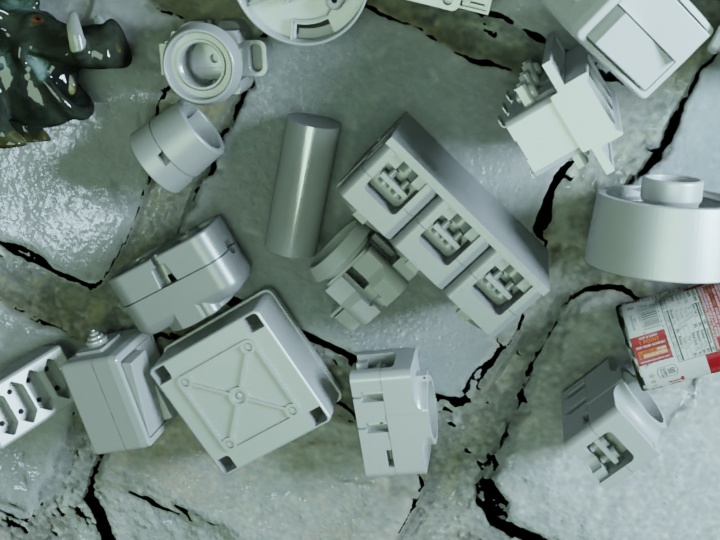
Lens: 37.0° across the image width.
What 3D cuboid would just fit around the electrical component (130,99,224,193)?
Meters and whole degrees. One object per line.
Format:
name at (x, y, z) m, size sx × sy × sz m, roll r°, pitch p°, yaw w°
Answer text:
electrical component at (-0.134, -0.093, 0.795) m, size 0.047 × 0.055 × 0.055 m, roll -35°, pitch 100°, yaw 15°

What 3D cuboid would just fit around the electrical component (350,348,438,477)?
electrical component at (0.029, 0.111, 0.842) m, size 0.056 × 0.050 × 0.089 m, roll -6°, pitch 108°, yaw 11°

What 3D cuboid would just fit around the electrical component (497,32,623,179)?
electrical component at (0.133, -0.106, 0.710) m, size 0.063 × 0.121 × 0.078 m, roll -29°, pitch 102°, yaw 20°

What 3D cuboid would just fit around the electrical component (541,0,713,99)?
electrical component at (0.162, -0.159, 0.661) m, size 0.096 × 0.061 × 0.061 m, roll 30°, pitch 113°, yaw -38°

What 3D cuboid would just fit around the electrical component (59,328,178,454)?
electrical component at (-0.189, 0.089, 0.859) m, size 0.061 × 0.061 × 0.096 m, roll -11°, pitch 107°, yaw 21°

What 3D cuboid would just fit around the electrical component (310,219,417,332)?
electrical component at (0.000, 0.000, 0.804) m, size 0.057 × 0.058 × 0.078 m, roll 44°, pitch 110°, yaw -10°

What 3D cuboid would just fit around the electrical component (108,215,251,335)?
electrical component at (-0.136, 0.007, 0.830) m, size 0.095 × 0.053 × 0.059 m, roll -26°, pitch 103°, yaw 17°

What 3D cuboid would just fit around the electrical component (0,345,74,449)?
electrical component at (-0.284, 0.103, 0.882) m, size 0.076 × 0.083 × 0.047 m, roll -7°, pitch 113°, yaw 52°

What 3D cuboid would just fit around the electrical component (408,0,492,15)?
electrical component at (0.052, -0.199, 0.721) m, size 0.081 × 0.063 × 0.042 m, roll 14°, pitch 112°, yaw 4°

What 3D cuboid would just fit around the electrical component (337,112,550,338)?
electrical component at (0.060, -0.031, 0.765) m, size 0.150 × 0.089 × 0.062 m, roll 43°, pitch 110°, yaw -7°

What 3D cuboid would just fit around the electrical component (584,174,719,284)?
electrical component at (0.210, -0.033, 0.734) m, size 0.108 × 0.108 × 0.060 m, roll 4°, pitch 104°, yaw 8°

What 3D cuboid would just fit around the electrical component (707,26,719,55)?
electrical component at (0.266, -0.170, 0.680) m, size 0.048 × 0.100 × 0.099 m, roll 30°, pitch 112°, yaw 13°

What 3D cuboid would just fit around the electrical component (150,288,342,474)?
electrical component at (-0.089, 0.088, 0.849) m, size 0.109 × 0.056 × 0.108 m, roll -30°, pitch 102°, yaw 18°

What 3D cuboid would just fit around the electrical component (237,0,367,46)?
electrical component at (-0.038, -0.204, 0.733) m, size 0.099 × 0.064 × 0.099 m, roll 3°, pitch 109°, yaw 8°

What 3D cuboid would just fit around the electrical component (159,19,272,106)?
electrical component at (-0.108, -0.149, 0.768) m, size 0.078 × 0.057 × 0.058 m, roll 2°, pitch 109°, yaw 9°

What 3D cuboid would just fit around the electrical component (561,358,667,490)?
electrical component at (0.187, 0.110, 0.795) m, size 0.056 × 0.089 × 0.050 m, roll -41°, pitch 99°, yaw 19°
